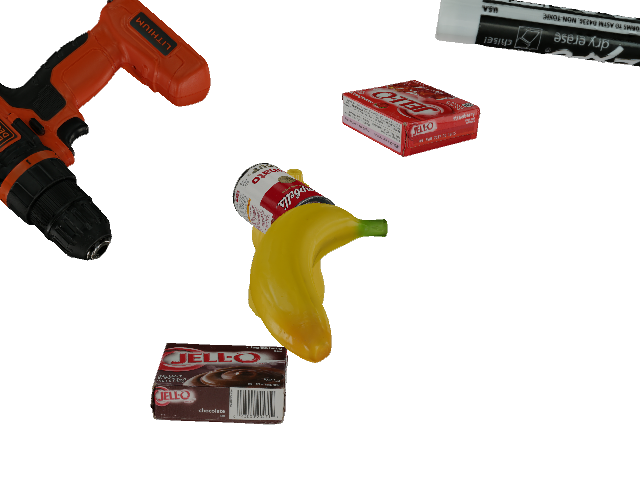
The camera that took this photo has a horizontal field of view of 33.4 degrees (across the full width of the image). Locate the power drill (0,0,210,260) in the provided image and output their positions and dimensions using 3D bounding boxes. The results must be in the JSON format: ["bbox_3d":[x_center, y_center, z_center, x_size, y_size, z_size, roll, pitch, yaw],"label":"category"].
[{"bbox_3d":[-0.175,-0.093,0.811,0.187,0.184,0.057,-40,-13,-27],"label":"power drill"}]

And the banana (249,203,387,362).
[{"bbox_3d":[-0.008,0.014,0.649,0.070,0.037,0.197,4,24,13],"label":"banana"}]

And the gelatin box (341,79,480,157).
[{"bbox_3d":[0.071,-0.099,0.847,0.073,0.030,0.089,-15,29,-28],"label":"gelatin box"}]

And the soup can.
[{"bbox_3d":[-0.038,-0.034,1.124,0.068,0.068,0.102,0,24,-39],"label":"soup can"}]

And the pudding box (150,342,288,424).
[{"bbox_3d":[-0.085,0.123,0.930,0.113,0.039,0.090,4,18,-2],"label":"pudding box"}]

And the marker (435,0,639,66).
[{"bbox_3d":[0.104,-0.076,0.399,0.121,0.020,0.020,9,1,5],"label":"marker"}]

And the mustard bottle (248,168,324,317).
[{"bbox_3d":[-0.038,0.002,1.323,0.096,0.192,0.058,-7,29,-22],"label":"mustard bottle"}]
